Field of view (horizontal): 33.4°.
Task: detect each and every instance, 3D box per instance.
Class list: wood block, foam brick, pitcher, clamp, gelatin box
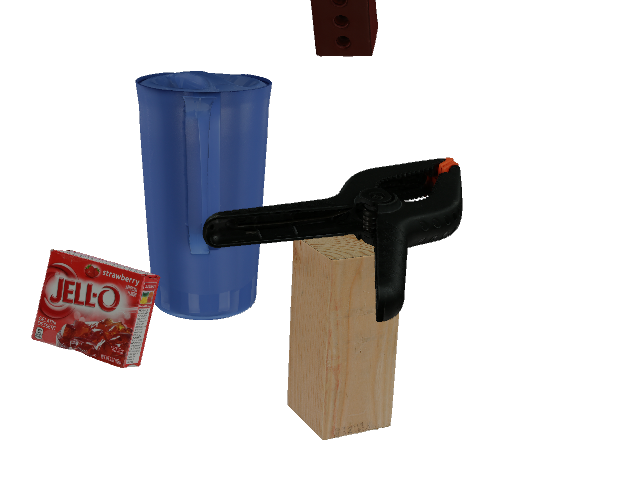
[{"bbox_3d":[0.025,0.098,1.156,0.090,0.206,0.091,-7,21,-26],"label":"wood block"},{"bbox_3d":[0.021,-0.209,0.948,0.053,0.051,0.078,1,-44,10],"label":"foam brick"},{"bbox_3d":[-0.117,-0.045,1.070,0.145,0.243,0.148,15,22,39],"label":"pitcher"},{"bbox_3d":[0.030,-0.017,0.774,0.165,0.036,0.209,19,33,27],"label":"clamp"},{"bbox_3d":[-0.175,0.052,0.825,0.089,0.073,0.030,15,3,21],"label":"gelatin box"}]
